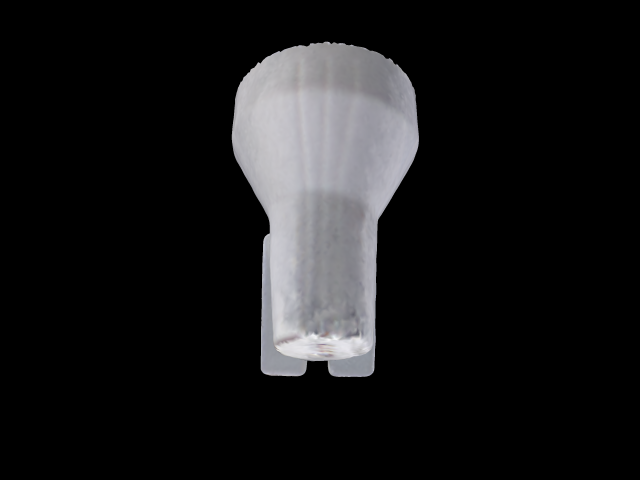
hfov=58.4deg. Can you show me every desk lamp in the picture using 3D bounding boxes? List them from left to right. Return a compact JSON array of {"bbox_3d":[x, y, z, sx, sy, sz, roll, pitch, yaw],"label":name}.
[{"bbox_3d":[0.004,0.001,0.400,0.118,0.213,0.203,0,82,0],"label":"desk lamp"}]
